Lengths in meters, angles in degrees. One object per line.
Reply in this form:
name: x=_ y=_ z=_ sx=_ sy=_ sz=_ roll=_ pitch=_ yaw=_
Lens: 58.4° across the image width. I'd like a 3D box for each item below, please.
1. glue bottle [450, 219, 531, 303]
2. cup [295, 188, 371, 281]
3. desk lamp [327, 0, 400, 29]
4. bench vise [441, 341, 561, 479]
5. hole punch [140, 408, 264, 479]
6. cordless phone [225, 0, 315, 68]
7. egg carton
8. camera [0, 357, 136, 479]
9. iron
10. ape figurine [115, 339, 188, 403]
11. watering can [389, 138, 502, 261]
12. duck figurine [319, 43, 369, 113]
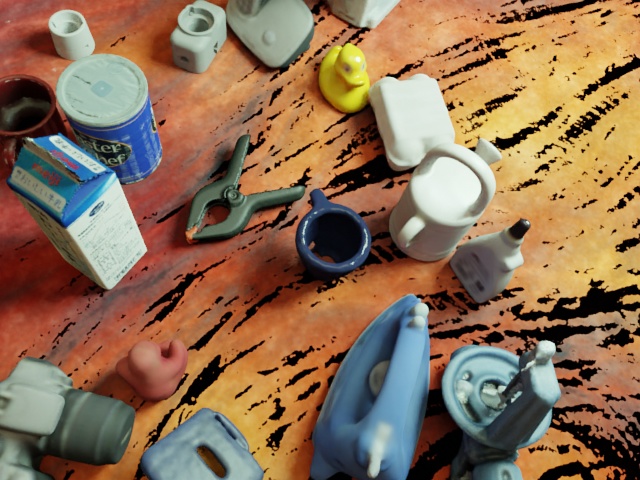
glue bottle: x=0.216 y=0.018 z=0.704 sx=0.037 sy=0.173 sz=0.078 roll=-25 pitch=71 yaw=-17
cup: x=0.007 y=0.003 z=0.724 sx=0.092 sy=0.095 sz=0.117 roll=-16 pitch=69 yaw=-14
desk lamp: x=0.067 y=-0.430 z=0.861 sx=0.118 sy=0.213 sz=0.203 roll=35 pitch=66 yaw=8
bench vise: x=0.205 y=0.196 z=0.597 sx=0.121 sy=0.220 sz=0.207 roll=-13 pitch=68 yaw=-13
hole punch: x=-0.122 y=0.238 z=0.603 sx=0.101 sy=0.091 sz=0.108 roll=-41 pitch=77 yaw=-22
cordless phone: x=-0.069 y=-0.356 z=0.824 sx=0.094 sy=0.185 sz=0.147 roll=-38 pitch=76 yaw=-21
egg carton: x=0.133 y=-0.172 z=0.835 sx=0.107 sy=0.069 sz=0.150 roll=-9 pitch=68 yaw=-12
camera: x=-0.274 y=0.204 z=0.591 sx=0.137 sy=0.101 sz=0.143 roll=14 pitch=65 yaw=-2
iron: x=0.081 y=0.153 z=0.642 sx=0.118 sy=0.141 sz=0.258 roll=21 pitch=65 yaw=2
ape figurine: x=-0.189 y=0.138 z=0.637 sx=0.078 sy=0.092 sz=0.076 roll=1 pitch=66 yaw=-7
watering can: x=0.159 y=-0.061 z=0.720 sx=0.101 sy=0.194 sz=0.173 roll=22 pitch=65 yaw=3
duck figurine: x=0.040 y=-0.254 z=0.849 sx=0.077 sy=0.086 sz=0.104 roll=-14 pitch=69 yaw=-14
